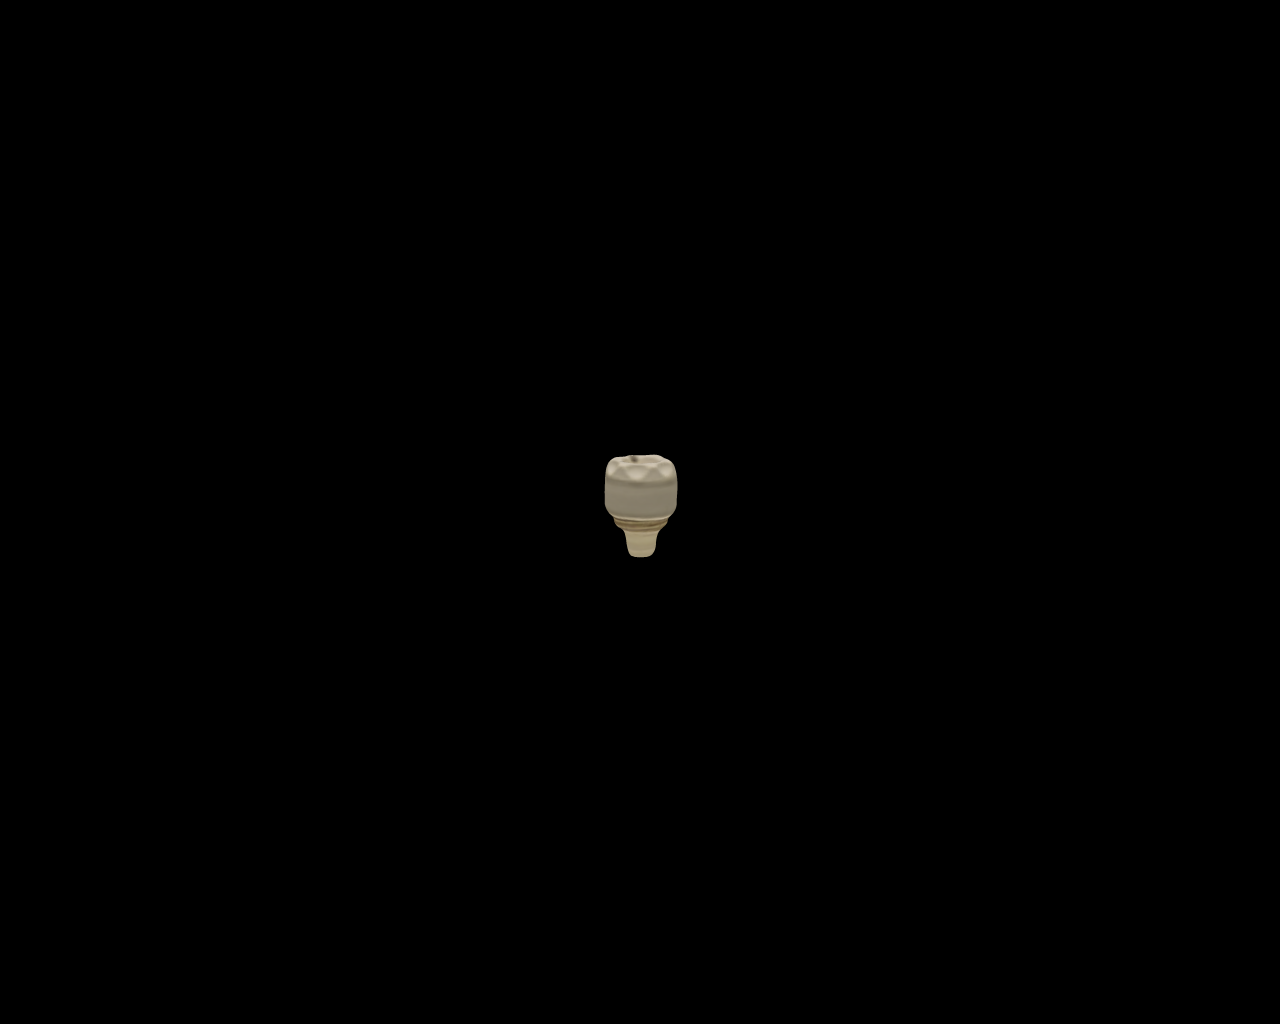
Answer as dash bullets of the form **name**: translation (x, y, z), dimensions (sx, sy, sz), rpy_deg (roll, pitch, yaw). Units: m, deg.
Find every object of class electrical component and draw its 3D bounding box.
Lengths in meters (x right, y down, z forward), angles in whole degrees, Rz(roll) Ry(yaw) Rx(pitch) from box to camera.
- **electrical component**: translation (0.001, -0.003, 0.650), dimensions (0.043, 0.062, 0.043), rpy_deg (0, 14, 0)
